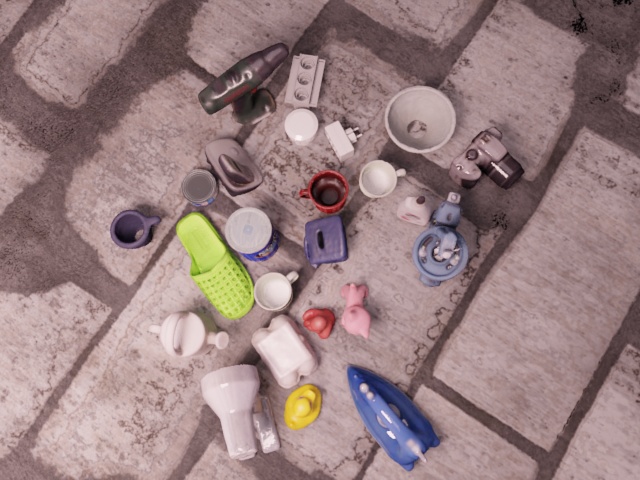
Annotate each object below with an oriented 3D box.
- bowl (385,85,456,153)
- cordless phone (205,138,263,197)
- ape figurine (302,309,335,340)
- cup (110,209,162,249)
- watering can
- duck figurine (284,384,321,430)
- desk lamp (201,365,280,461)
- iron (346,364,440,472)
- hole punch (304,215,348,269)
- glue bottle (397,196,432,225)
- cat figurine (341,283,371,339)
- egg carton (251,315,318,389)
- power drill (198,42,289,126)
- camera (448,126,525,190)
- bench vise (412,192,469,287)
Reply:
[{"bbox_3d":[0.236,-0.277,1.365,0.167,0.075,0.167,0,80,3],"label":"bowl"},{"bbox_3d":[-0.210,-0.184,1.314,0.094,0.185,0.147,-38,80,-4],"label":"cordless phone"},{"bbox_3d":[-0.002,0.186,1.285,0.076,0.092,0.078,-24,79,-1],"label":"ape figurine"},{"bbox_3d":[-0.418,-0.023,1.341,0.118,0.095,0.091,-22,79,-1],"label":"cup"},{"bbox_3d":[-0.286,0.203,1.243,0.173,0.194,0.101,-13,79,1],"label":"watering can"},{"bbox_3d":[-0.040,0.370,1.257,0.077,0.086,0.104,32,83,8],"label":"duck figurine"},{"bbox_3d":[-0.161,0.365,1.198,0.118,0.213,0.203,-17,79,0],"label":"desk lamp"},{"bbox_3d":[0.140,0.369,1.220,0.119,0.141,0.258,-42,80,-5],"label":"iron"},{"bbox_3d":[0.012,0.005,1.317,0.101,0.091,0.109,-8,79,2],"label":"hole punch"},{"bbox_3d":[0.216,-0.073,1.279,0.078,0.173,0.037,16,81,6],"label":"glue bottle"},{"bbox_3d":[0.079,0.157,1.273,0.067,0.118,0.128,-4,80,2],"label":"cat figurine"},{"bbox_3d":[-0.078,0.250,1.288,0.107,0.069,0.150,-36,80,-4],"label":"egg carton"},{"bbox_3d":[-0.164,-0.351,1.330,0.229,0.208,0.075,-31,79,-3],"label":"power drill"},{"bbox_3d":[0.394,-0.174,1.326,0.143,0.101,0.136,-44,81,-5],"label":"camera"},{"bbox_3d":[0.260,-0.010,1.242,0.121,0.220,0.207,-2,80,3],"label":"bench vise"}]
